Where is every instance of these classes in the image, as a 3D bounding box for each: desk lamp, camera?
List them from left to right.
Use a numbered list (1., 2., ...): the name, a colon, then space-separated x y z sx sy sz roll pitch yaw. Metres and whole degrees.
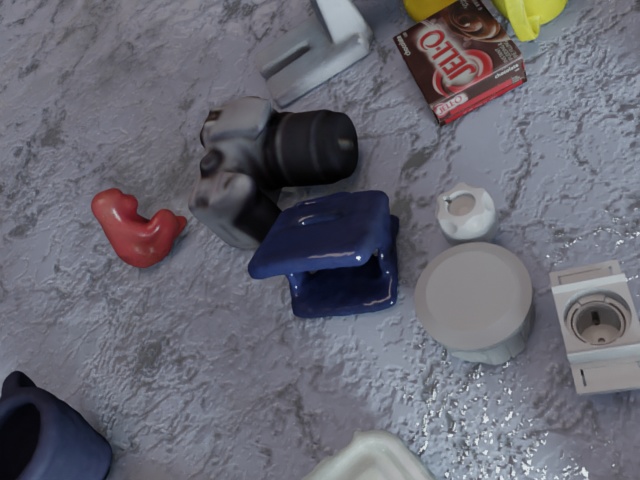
1. camera: -0.043 -0.076 0.539 0.136 0.101 0.143 -1 60 29
2. desk lamp: -0.018 -0.280 0.582 0.203 0.214 0.117 -32 50 8

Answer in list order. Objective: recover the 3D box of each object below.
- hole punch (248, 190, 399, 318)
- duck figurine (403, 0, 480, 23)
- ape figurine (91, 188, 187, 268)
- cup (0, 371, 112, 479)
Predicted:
1. hole punch: 0.004 0.002 0.469 0.108 0.091 0.101 -10 56 24
2. duck figurine: 0.116 -0.280 0.592 0.077 0.086 0.104 -33 50 7
3. ape figurine: -0.195 -0.019 0.593 0.077 0.092 0.076 24 74 38
4. cup: -0.229 0.172 0.486 0.091 0.095 0.117 -36 50 4
